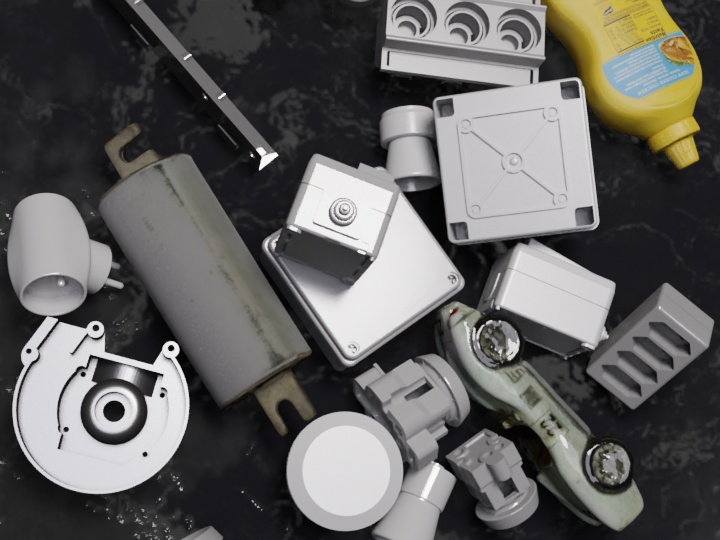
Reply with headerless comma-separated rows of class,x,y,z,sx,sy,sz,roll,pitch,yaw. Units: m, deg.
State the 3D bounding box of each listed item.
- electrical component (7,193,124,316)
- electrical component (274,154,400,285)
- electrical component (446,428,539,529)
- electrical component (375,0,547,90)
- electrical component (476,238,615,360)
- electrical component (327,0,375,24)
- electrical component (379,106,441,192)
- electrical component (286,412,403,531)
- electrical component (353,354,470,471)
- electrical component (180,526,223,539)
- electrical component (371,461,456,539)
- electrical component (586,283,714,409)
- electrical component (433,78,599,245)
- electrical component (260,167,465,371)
electrical component,-0.201,-0.006,0.750,0.079,0.043,0.077,21,36,-39
electrical component,-0.014,-0.037,0.707,0.062,0.096,0.061,21,75,-5
electrical component,0.097,0.150,0.767,0.048,0.066,0.055,-33,105,-14
electrical component,0.075,-0.178,0.831,0.121,0.063,0.078,6,77,-9
electrical component,0.144,0.023,0.800,0.096,0.061,0.061,23,75,-5
electrical component,-0.006,-0.217,0.834,0.040,0.046,0.040,2,78,-9
electrical component,0.038,-0.091,0.815,0.045,0.045,0.055,-2,78,-10
electrical component,-0.013,0.141,0.753,0.080,0.051,0.080,2,77,-9
electrical component,0.041,0.096,0.767,0.057,0.058,0.078,-30,59,-20
electrical component,-0.109,0.209,0.719,0.078,0.058,0.057,-28,87,-14
electrical component,0.041,0.168,0.763,0.044,0.044,0.065,28,70,-3
electrical component,0.220,0.048,0.808,0.047,0.083,0.075,39,36,0
electrical component,0.113,-0.077,0.781,0.109,0.056,0.108,-7,91,12
electrical component,0.000,0.000,0.783,0.109,0.056,0.108,-34,86,-15
